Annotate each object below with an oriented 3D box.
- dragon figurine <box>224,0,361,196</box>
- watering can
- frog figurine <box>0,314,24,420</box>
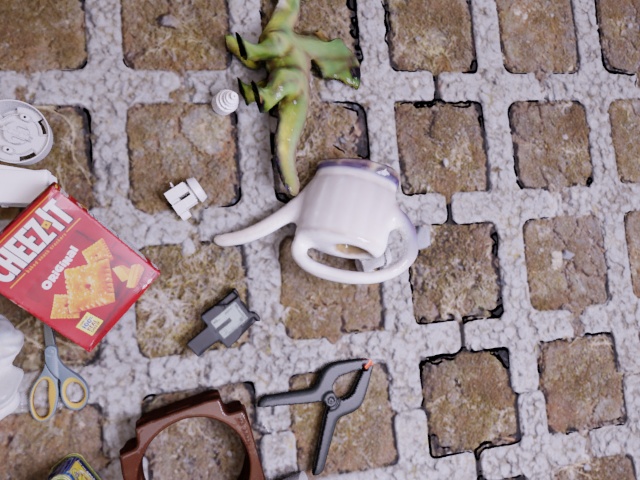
[{"bbox_3d":[-0.027,-0.299,0.929,0.244,0.121,0.411,-20,89,-22],"label":"dragon figurine"},{"bbox_3d":[0.003,-0.045,0.895,0.348,0.102,0.228,12,66,11],"label":"watering can"},{"bbox_3d":[-0.508,0.190,0.779,0.139,0.124,0.156,-46,132,-21],"label":"frog figurine"}]
